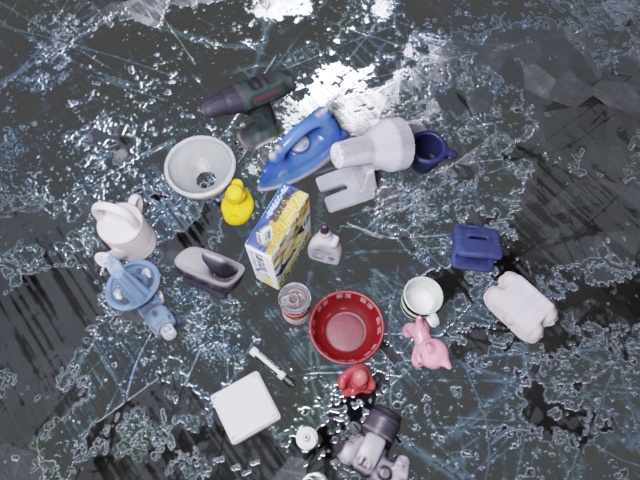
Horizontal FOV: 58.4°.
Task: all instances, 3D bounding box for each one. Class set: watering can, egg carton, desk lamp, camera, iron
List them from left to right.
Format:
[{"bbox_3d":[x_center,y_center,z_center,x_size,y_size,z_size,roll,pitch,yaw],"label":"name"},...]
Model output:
[{"bbox_3d":[-0.431,-0.023,1.247,0.101,0.194,0.173,-6,68,-2],"label":"watering can"},{"bbox_3d":[-0.055,-0.224,1.356,0.258,0.141,0.118,-42,74,-15],"label":"iron"},{"bbox_3d":[0.100,-0.172,1.296,0.203,0.213,0.118,-21,69,-8],"label":"desk lamp"},{"bbox_3d":[0.121,0.405,1.125,0.143,0.101,0.137,27,71,10],"label":"camera"},{"bbox_3d":[0.435,0.146,1.246,0.107,0.069,0.150,-42,74,-15],"label":"egg carton"}]

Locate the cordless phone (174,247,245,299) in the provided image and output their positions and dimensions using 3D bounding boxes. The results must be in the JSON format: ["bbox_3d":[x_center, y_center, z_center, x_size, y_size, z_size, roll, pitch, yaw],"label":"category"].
[{"bbox_3d":[-0.244,0.046,1.224,0.147,0.185,0.094,19,69,8],"label":"cordless phone"}]

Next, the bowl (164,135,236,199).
[{"bbox_3d":[-0.280,-0.161,1.367,0.167,0.075,0.167,0,68,0],"label":"bowl"}]

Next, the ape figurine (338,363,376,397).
[{"bbox_3d":[0.078,0.287,1.177,0.077,0.092,0.076,24,70,10],"label":"ape figurine"}]

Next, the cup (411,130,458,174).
[{"bbox_3d":[0.264,-0.199,1.371,0.117,0.095,0.092,12,69,5],"label":"cup"}]

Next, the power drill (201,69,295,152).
[{"bbox_3d":[-0.161,-0.302,1.351,0.230,0.208,0.075,-33,71,-12],"label":"power drill"}]

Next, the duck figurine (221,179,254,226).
[{"bbox_3d":[-0.196,-0.092,1.333,0.077,0.086,0.104,4,68,2],"label":"duck figurine"}]

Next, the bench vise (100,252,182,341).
[{"bbox_3d":[-0.363,0.106,1.181,0.207,0.220,0.121,30,71,12],"label":"bench vise"}]

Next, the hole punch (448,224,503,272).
[{"bbox_3d":[0.349,0.010,1.289,0.108,0.091,0.101,5,68,2],"label":"hole punch"}]

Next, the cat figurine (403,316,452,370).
[{"bbox_3d":[0.224,0.218,1.191,0.067,0.118,0.127,-15,69,-6],"label":"cat figurine"}]

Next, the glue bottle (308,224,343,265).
[{"bbox_3d":[0.011,0.004,1.247,0.078,0.173,0.037,16,69,7],"label":"glue bottle"}]
